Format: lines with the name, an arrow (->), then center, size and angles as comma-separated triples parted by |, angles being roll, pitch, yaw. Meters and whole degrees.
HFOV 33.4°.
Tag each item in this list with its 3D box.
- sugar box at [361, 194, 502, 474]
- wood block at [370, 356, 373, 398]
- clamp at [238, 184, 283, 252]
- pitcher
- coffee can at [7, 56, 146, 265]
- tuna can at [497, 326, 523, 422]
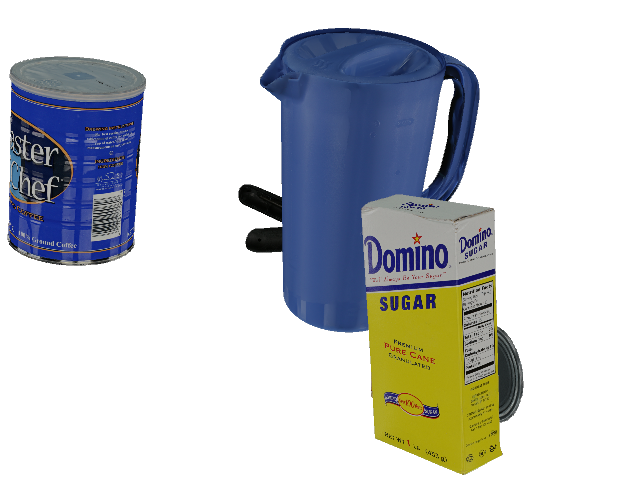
sugar box -> 0.075, 0.061, 0.731 | 0.048, 0.176, 0.094 | -17, 18, -37
wood block -> 0.143, 0.156, 1.579 | 0.091, 0.090, 0.205 | 4, 18, 16
clamp -> 0.005, -0.006, 1.193 | 0.210, 0.036, 0.164 | 15, 21, -5
pitcher -> 0.037, -0.049, 0.904 | 0.149, 0.243, 0.144 | 15, 31, 19
coffee can -> -0.194, -0.065, 0.846 | 0.103, 0.140, 0.103 | 7, 23, -3
tuna can -> 0.138, 0.117, 0.928 | 0.085, 0.086, 0.034 | 0, -12, -45
